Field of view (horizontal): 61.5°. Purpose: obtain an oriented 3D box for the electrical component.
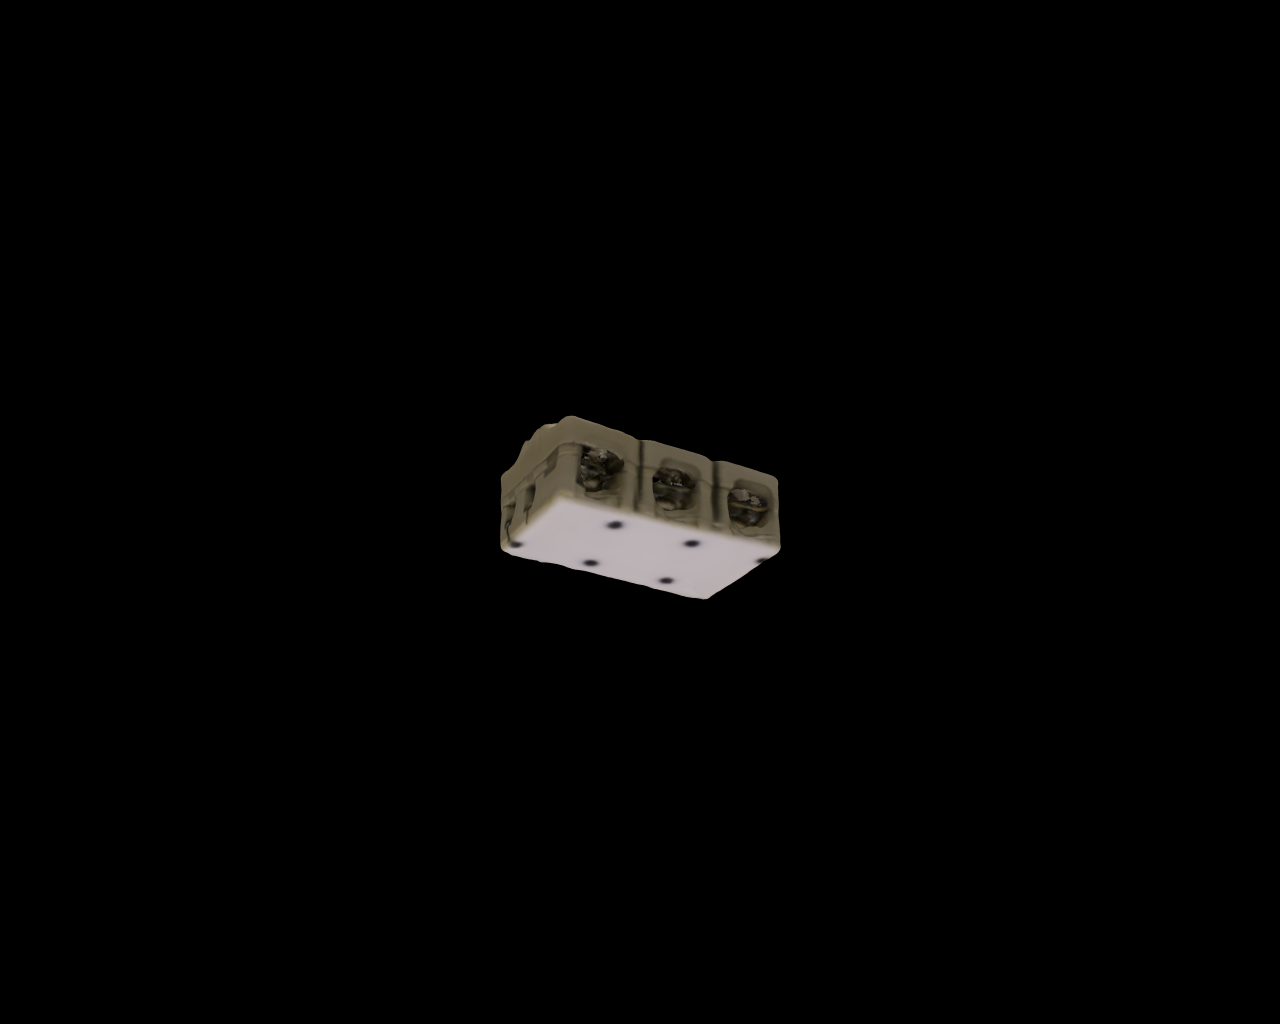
[{"bbox_3d":[0.001,-0.003,0.650,0.150,0.062,0.089,15,-32,-27],"label":"electrical component"}]
